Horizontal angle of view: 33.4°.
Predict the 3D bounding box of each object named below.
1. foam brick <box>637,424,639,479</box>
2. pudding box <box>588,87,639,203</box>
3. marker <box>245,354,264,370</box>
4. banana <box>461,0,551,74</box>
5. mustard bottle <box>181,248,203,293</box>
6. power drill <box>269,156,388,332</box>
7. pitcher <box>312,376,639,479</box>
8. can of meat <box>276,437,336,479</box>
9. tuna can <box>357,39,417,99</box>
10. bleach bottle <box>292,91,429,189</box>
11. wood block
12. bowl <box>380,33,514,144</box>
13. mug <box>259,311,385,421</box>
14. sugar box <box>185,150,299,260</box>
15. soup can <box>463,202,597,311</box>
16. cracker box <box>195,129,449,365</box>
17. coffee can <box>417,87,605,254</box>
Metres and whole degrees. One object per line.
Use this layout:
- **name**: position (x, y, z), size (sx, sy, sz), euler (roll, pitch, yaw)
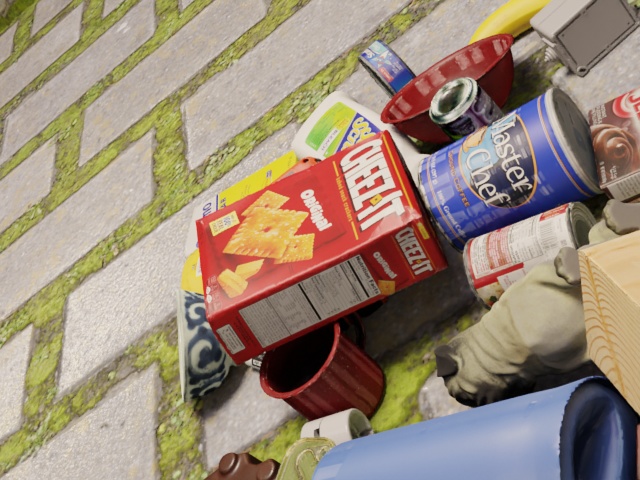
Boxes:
- **foam brick**: position (0.241, 0.150, 0.673), size (0.051, 0.078, 0.053), euler (-24, 38, 34)
- **pudding box**: position (0.285, -0.088, 0.925), size (0.090, 0.039, 0.113), euler (-26, 37, 28)
- **marker**: position (-0.038, 0.131, 1.082), size (0.121, 0.020, 0.020), euler (11, 62, 54)
- **banana**: position (0.236, -0.245, 1.168), size (0.198, 0.037, 0.069), euler (-29, 52, 29)
- **mustard bottle**: position (-0.071, 0.017, 1.212), size (0.192, 0.058, 0.096), euler (-27, 37, 29)
- **power drill**: position (-0.005, 0.014, 1.092), size (0.184, 0.057, 0.188), euler (-38, 52, -1)
- **pitcher**: position (0.115, 0.178, 0.762), size (0.243, 0.149, 0.145), euler (-20, 56, 42)
- **can of meat**: position (0.005, 0.224, 0.864), size (0.058, 0.083, 0.102), euler (-13, 45, 43)
- **tuna can**: position (0.084, -0.191, 1.237), size (0.034, 0.086, 0.086), euler (-42, 32, 3)
- **bleach bottle**: position (0.065, -0.090, 1.170), size (0.102, 0.068, 0.251), euler (-50, 34, -5)
- **wood block**: position (0.279, 0.030, 0.670), size (0.206, 0.091, 0.090), euler (-18, 31, -7)
- **bowl**: position (0.145, -0.150, 1.123), size (0.162, 0.055, 0.162), euler (-32, 17, 10)
- **mug**: position (0.009, 0.115, 0.984), size (0.093, 0.081, 0.117), euler (-10, 47, 44)
- **sugar box**: position (-0.086, -0.034, 1.302), size (0.176, 0.048, 0.093), euler (-26, 37, 28)
- **soup can**: position (0.182, 0.015, 0.905), size (0.102, 0.068, 0.068), euler (-22, 39, 33)
- **cracker box**: position (-0.007, 0.001, 0.991), size (0.214, 0.072, 0.164), euler (-26, 34, 8)
- **coffee can**: position (0.174, -0.060, 0.964), size (0.140, 0.102, 0.102), euler (-28, 36, 28)
